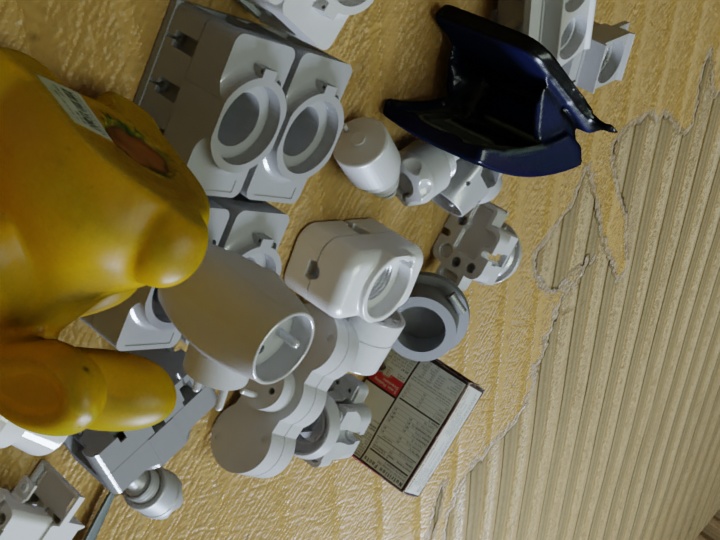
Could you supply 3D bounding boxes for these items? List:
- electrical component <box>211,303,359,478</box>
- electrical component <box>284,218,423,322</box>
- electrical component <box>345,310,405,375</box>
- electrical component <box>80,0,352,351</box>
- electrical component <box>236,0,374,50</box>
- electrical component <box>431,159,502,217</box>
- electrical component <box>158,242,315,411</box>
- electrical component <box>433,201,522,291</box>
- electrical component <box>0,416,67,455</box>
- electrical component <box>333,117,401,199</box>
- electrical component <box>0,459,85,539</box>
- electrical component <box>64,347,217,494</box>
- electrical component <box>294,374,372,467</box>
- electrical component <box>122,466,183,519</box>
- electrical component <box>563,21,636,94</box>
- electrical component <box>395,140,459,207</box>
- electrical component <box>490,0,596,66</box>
[{"bbox_3d":[-0.063,0.086,0.782,0.138,0.052,0.074,-57,150,0],"label":"electrical component"},{"bbox_3d":[0.000,0.000,0.786,0.095,0.059,0.053,-8,124,-53],"label":"electrical component"},{"bbox_3d":[0.001,0.050,0.841,0.055,0.055,0.047,-2,124,-55],"label":"electrical component"},{"bbox_3d":[-0.084,-0.047,0.617,0.105,0.060,0.186,1,117,-56],"label":"electrical component"},{"bbox_3d":[-0.045,-0.185,0.530,0.089,0.062,0.150,-59,148,0],"label":"electrical component"},{"bbox_3d":[0.092,-0.078,0.863,0.077,0.043,0.079,-53,150,-7],"label":"electrical component"},{"bbox_3d":[-0.071,0.037,0.574,0.044,0.077,0.079,-11,127,-51],"label":"electrical component"},{"bbox_3d":[0.104,-0.018,0.925,0.057,0.058,0.078,14,106,-56],"label":"electrical component"},{"bbox_3d":[-0.192,0.077,0.591,0.045,0.045,0.055,-58,150,1],"label":"electrical component"},{"bbox_3d":[0.009,-0.073,0.749,0.040,0.040,0.078,-52,150,-10],"label":"electrical component"},{"bbox_3d":[-0.209,0.156,0.644,0.081,0.042,0.064,-57,147,-3],"label":"electrical component"},{"bbox_3d":[-0.139,0.088,0.673,0.089,0.050,0.055,-43,147,-23],"label":"electrical component"},{"bbox_3d":[-0.032,0.120,0.856,0.057,0.058,0.078,10,110,-61],"label":"electrical component"},{"bbox_3d":[-0.147,0.147,0.735,0.035,0.035,0.061,-51,147,-10],"label":"electrical component"},{"bbox_3d":[0.182,-0.180,0.879,0.081,0.064,0.042,-27,139,-41],"label":"electrical component"},{"bbox_3d":[0.051,-0.078,0.804,0.062,0.043,0.043,-36,144,-34],"label":"electrical component"},{"bbox_3d":[0.135,-0.213,0.778,0.079,0.063,0.121,-39,145,-29],"label":"electrical component"}]
